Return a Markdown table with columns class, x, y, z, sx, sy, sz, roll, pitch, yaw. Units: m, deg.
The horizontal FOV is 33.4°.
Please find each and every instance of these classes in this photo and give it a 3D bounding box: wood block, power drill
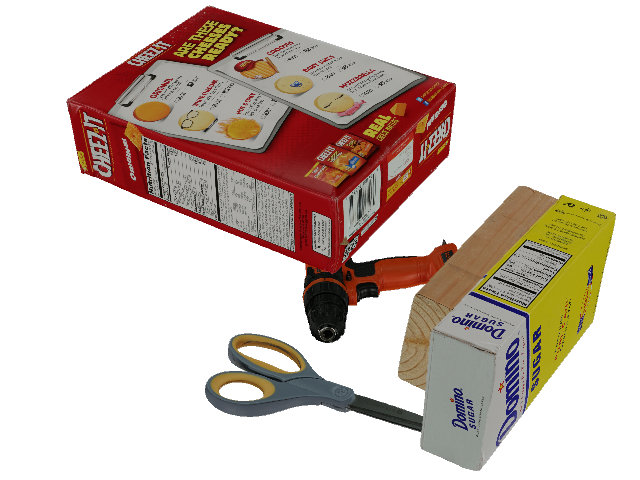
| class | x | y | z | sx | sy | sz | roll | pitch | yaw |
| --- | --- | --- | --- | --- | --- | --- | --- | --- | --- |
| wood block | 0.157 | 0.046 | 0.896 | 0.091 | 0.090 | 0.205 | 24 | 38 | 23 |
| power drill | 0.073 | 0.056 | 1.229 | 0.187 | 0.057 | 0.184 | -2 | 28 | -1 |

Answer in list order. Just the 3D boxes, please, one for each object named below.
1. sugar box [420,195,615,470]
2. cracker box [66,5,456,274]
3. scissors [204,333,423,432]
| class | x | y | z | sx | sy | sz | roll | pitch | yaw |
| --- | --- | --- | --- | --- | --- | --- | --- | --- | --- |
| sugar box | 0.124 | 0.052 | 0.653 | 0.048 | 0.093 | 0.176 | 20 | 39 | 25 |
| cracker box | -0.038 | -0.076 | 0.740 | 0.214 | 0.072 | 0.164 | 21 | 43 | 24 |
| scissors | -0.002 | 0.125 | 0.801 | 0.202 | 0.016 | 0.096 | 25 | 39 | 32 |
